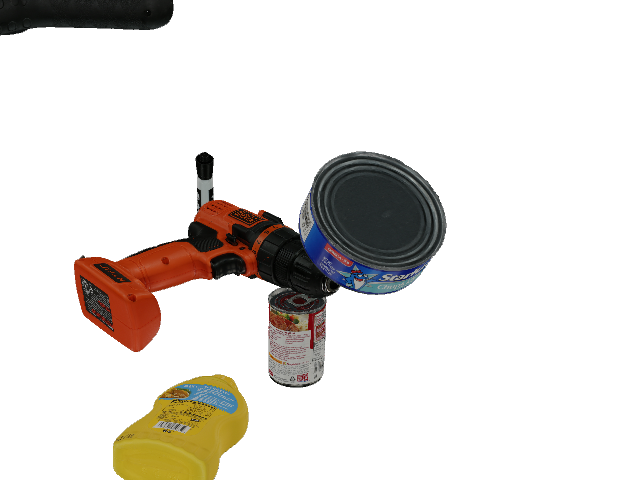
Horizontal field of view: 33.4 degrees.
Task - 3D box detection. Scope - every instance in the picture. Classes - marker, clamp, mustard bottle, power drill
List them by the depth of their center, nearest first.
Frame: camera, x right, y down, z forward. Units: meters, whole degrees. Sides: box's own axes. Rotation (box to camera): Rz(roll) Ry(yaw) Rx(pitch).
[{"bbox_3d":[-0.175,-0.141,0.609,0.171,0.039,0.120,-5,23,-12],"label":"clamp"},{"bbox_3d":[-0.099,0.030,0.912,0.187,0.057,0.185,-21,29,-35],"label":"power drill"},{"bbox_3d":[-0.125,0.182,1.063,0.096,0.058,0.191,7,19,14],"label":"mustard bottle"},{"bbox_3d":[-0.122,-0.044,1.135,0.020,0.121,0.020,3,43,-3],"label":"marker"}]

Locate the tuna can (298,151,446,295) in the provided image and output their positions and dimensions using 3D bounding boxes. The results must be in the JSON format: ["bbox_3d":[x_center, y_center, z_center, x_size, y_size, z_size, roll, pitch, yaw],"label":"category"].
[{"bbox_3d":[0.030,-0.010,0.647,0.086,0.086,0.034,0,-34,-20],"label":"tuna can"}]

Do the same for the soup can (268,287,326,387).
[{"bbox_3d":[-0.028,0.113,1.256,0.068,0.102,0.068,1,25,-1],"label":"soup can"}]
